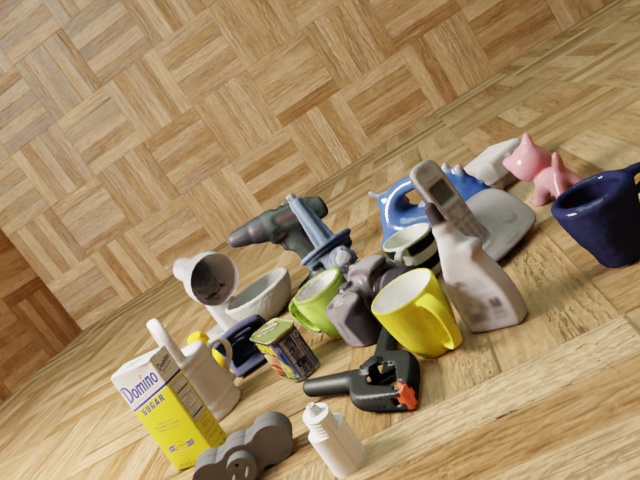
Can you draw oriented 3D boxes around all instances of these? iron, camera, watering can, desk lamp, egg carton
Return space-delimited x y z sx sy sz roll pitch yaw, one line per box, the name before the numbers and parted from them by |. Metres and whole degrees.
iron | 0.213 -0.074 1.068 0.257 0.141 0.119 -25 14 37
camera | 0.094 0.079 0.862 0.143 0.101 0.136 -40 13 -30
watering can | -0.231 0.217 0.950 0.100 0.194 0.173 -20 17 48
desk lamp | -0.251 0.127 1.333 0.118 0.214 0.202 -40 13 -28
egg carton | 0.355 -0.144 1.151 0.150 0.069 0.107 -39 12 -23

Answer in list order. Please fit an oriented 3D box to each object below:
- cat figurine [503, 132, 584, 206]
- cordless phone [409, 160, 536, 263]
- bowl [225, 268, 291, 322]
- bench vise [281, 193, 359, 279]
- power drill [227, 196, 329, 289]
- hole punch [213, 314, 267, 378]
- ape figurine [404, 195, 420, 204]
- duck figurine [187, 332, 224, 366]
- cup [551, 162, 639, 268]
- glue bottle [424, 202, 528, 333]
cat figurine | 0.353 -0.115 0.914 0.067 0.118 0.127 -35 11 -5
cordless phone | 0.223 -0.056 0.855 0.148 0.185 0.094 -39 13 -26
bowl | -0.125 0.139 1.289 0.167 0.075 0.167 -32 11 8
bench vise | 0.019 -0.003 1.110 0.122 0.220 0.207 -39 13 -24
power drill | -0.061 0.015 1.285 0.230 0.208 0.075 -35 12 -6
hole punch | -0.143 0.191 1.080 0.109 0.091 0.101 -35 12 -8
ape figurine | 0.185 -0.064 1.229 0.077 0.092 0.076 -22 16 44
duck figurine | -0.238 0.229 1.195 0.104 0.086 0.078 -24 15 40
cup | 0.334 -0.025 0.646 0.118 0.095 0.091 -33 11 1
glue bottle | 0.171 0.029 0.674 0.078 0.173 0.037 -22 16 44
